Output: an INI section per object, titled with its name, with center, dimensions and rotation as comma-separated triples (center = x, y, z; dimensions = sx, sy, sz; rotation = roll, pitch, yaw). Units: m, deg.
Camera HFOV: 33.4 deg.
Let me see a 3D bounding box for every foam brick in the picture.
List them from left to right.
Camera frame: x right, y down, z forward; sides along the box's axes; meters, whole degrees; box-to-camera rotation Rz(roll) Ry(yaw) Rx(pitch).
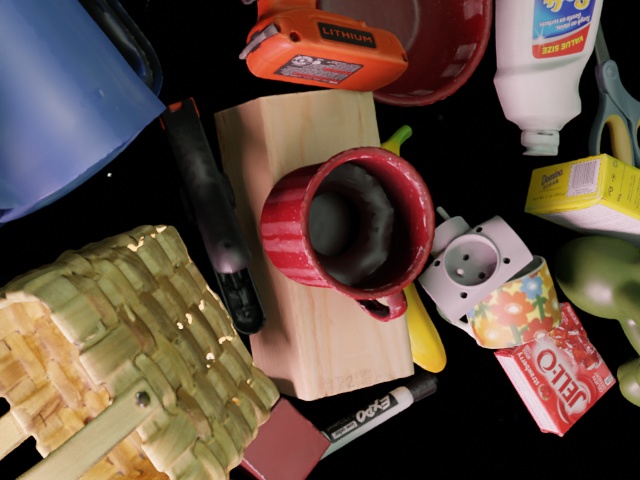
[foam brick]
center = -0.039, 0.141, 0.757
dimensions = 0.053, 0.078, 0.051
rotation = 47, 73, -18

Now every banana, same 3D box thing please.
[banana]
center = 0.059, 0.011, 0.827
dimensions = 0.069, 0.037, 0.198
rotation = -9, 93, -26

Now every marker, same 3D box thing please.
[marker]
center = 0.042, 0.135, 0.827
dimensions = 0.121, 0.020, 0.020
rotation = -26, 101, -24

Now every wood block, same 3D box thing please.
[wood block]
center = -0.005, 0.001, 0.767
dimensions = 0.090, 0.091, 0.206
rotation = -10, 94, -25

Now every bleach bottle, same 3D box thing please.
[bleach bottle]
center = 0.193, -0.195, 0.880
dimensions = 0.102, 0.068, 0.251
rotation = 2, 91, -25

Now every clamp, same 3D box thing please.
[clamp]
center = -0.074, -0.027, 0.714
dimensions = 0.039, 0.120, 0.171
rotation = -19, 74, -13

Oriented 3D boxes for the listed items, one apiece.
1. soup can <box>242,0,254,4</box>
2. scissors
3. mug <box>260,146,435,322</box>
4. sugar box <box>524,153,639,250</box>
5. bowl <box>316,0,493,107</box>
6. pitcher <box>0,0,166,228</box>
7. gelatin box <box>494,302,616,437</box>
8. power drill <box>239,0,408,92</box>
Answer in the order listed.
[soup can]
center = -0.073, -0.223, 0.748
dimensions = 0.102, 0.069, 0.068
rotation = 33, 76, -21
[scissors]
center = 0.268, -0.140, 0.940
dimensions = 0.096, 0.016, 0.202
rotation = -2, 90, -27
[mug]
center = 0.019, 0.000, 0.681
dimensions = 0.093, 0.082, 0.117
rotation = -35, 104, -22
[sugar box]
center = 0.271, -0.020, 0.898
dimensions = 0.176, 0.093, 0.048
rotation = 17, 78, -25
[bowl]
center = 0.050, -0.179, 0.814
dimensions = 0.161, 0.055, 0.162
rotation = 0, 90, -26
[pitcher]
center = -0.210, -0.141, 0.658
dimensions = 0.145, 0.149, 0.243
rotation = -35, 102, 1
[gelatin box]
center = 0.199, 0.108, 0.896
dimensions = 0.073, 0.030, 0.089
rotation = -38, 105, -21
[power drill]
center = 0.011, -0.197, 0.718
dimensions = 0.184, 0.057, 0.187
rotation = 2, 74, -28
